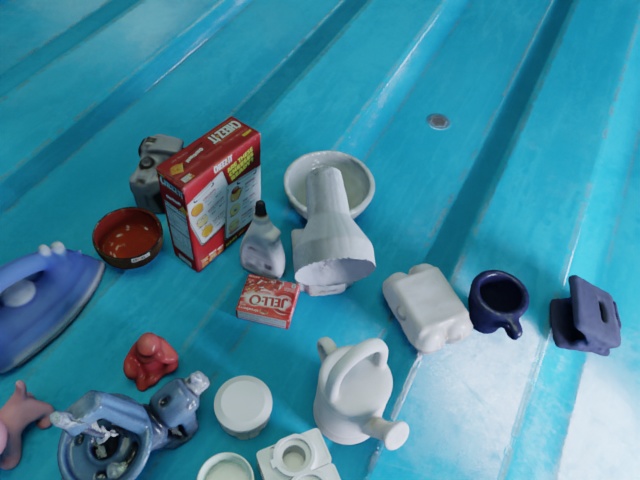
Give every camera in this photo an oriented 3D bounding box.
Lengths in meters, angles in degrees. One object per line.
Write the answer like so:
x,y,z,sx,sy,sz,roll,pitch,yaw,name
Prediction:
-0.262,-0.129,1.049,0.137,0.101,0.143,7,52,1,camera

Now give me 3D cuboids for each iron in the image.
-0.440,0.075,0.848,0.118,0.141,0.259,32,56,19,iron

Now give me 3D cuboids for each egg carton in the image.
0.169,0.109,0.922,0.107,0.069,0.150,-18,56,-18,egg carton

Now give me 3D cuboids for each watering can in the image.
0.052,0.197,0.764,0.172,0.194,0.101,31,56,18,watering can

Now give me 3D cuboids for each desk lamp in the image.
0.008,0.003,0.899,0.118,0.213,0.203,-4,53,-8,desk lamp

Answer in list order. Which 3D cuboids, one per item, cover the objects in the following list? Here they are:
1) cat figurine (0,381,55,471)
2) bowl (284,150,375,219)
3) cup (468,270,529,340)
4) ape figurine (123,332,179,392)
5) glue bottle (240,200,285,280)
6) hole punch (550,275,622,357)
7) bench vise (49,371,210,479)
-0.417,0.241,0.736,0.067,0.118,0.128,21,53,12,cat figurine
0.015,-0.084,1.055,0.167,0.075,0.167,3,52,-3,bowl
0.279,0.119,0.908,0.092,0.095,0.117,-10,54,-12,cup
-0.245,0.166,0.827,0.078,0.092,0.076,3,52,-3,ape figurine
-0.093,-0.003,0.920,0.078,0.173,0.037,23,54,13,glue bottle
0.436,0.120,0.924,0.101,0.091,0.108,9,52,2,hole punch
-0.243,0.215,0.708,0.121,0.220,0.208,28,55,16,bench vise
